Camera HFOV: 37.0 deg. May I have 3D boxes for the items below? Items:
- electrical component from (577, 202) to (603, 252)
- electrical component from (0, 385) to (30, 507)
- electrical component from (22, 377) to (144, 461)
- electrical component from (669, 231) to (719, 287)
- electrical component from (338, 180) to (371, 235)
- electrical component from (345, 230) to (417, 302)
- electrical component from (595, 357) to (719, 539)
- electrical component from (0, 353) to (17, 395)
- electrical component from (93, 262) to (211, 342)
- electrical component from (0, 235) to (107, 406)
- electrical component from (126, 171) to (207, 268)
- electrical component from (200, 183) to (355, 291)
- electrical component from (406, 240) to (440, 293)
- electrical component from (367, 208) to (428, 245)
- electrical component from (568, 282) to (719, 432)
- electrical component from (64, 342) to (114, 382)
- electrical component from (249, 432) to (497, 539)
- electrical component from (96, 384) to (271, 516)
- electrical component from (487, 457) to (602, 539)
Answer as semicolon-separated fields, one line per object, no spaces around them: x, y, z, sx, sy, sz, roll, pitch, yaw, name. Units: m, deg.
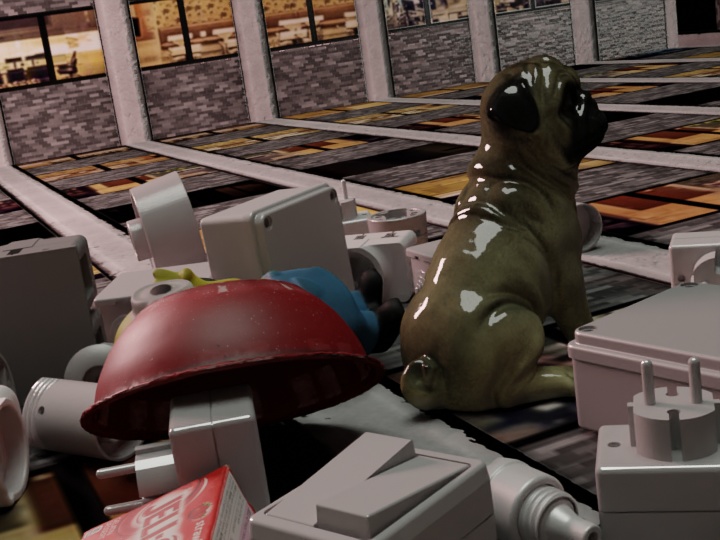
0.179;-0.043;0.980;0.043;0.043;0.081;-14;14;-23;electrical component
-0.220;0.102;0.589;0.059;0.053;0.095;-8;13;1;electrical component
-0.170;0.088;0.642;0.081;0.043;0.043;1;16;34;electrical component
0.246;0.004;0.733;0.066;0.047;0.077;-3;15;21;electrical component
-0.020;-0.050;1.053;0.066;0.076;0.047;-10;13;-6;electrical component
0.000;0.000;0.891;0.089;0.050;0.055;-4;13;16;electrical component
0.132;0.073;0.450;0.066;0.076;0.047;-4;14;16;electrical component
-0.252;0.083;0.690;0.047;0.055;0.055;-12;14;-2;electrical component
-0.156;0.030;0.861;0.100;0.048;0.099;-7;13;4;electrical component
-0.280;0.043;0.761;0.186;0.105;0.060;-9;13;-5;electrical component
-0.192;-0.036;1.045;0.060;0.108;0.108;-18;15;-13;electrical component
-0.058;-0.001;0.804;0.056;0.108;0.109;-3;14;31;electrical component
0.095;0.003;0.825;0.100;0.048;0.100;-14;14;-23;electrical component
0.037;-0.029;0.997;0.055;0.047;0.055;-8;13;2;electrical component
0.184;0.051;0.556;0.109;0.056;0.109;-18;17;-36;electrical component
-0.168;0.070;0.719;0.048;0.048;0.062;-9;5;-2;electrical component
0.003;0.108;0.416;0.062;0.061;0.096;3;17;40;electrical component
-0.083;0.097;0.502;0.077;0.065;0.047;-10;14;-7;electrical component
0.075;0.103;0.454;0.035;0.035;0.061;-17;19;-33;electrical component
